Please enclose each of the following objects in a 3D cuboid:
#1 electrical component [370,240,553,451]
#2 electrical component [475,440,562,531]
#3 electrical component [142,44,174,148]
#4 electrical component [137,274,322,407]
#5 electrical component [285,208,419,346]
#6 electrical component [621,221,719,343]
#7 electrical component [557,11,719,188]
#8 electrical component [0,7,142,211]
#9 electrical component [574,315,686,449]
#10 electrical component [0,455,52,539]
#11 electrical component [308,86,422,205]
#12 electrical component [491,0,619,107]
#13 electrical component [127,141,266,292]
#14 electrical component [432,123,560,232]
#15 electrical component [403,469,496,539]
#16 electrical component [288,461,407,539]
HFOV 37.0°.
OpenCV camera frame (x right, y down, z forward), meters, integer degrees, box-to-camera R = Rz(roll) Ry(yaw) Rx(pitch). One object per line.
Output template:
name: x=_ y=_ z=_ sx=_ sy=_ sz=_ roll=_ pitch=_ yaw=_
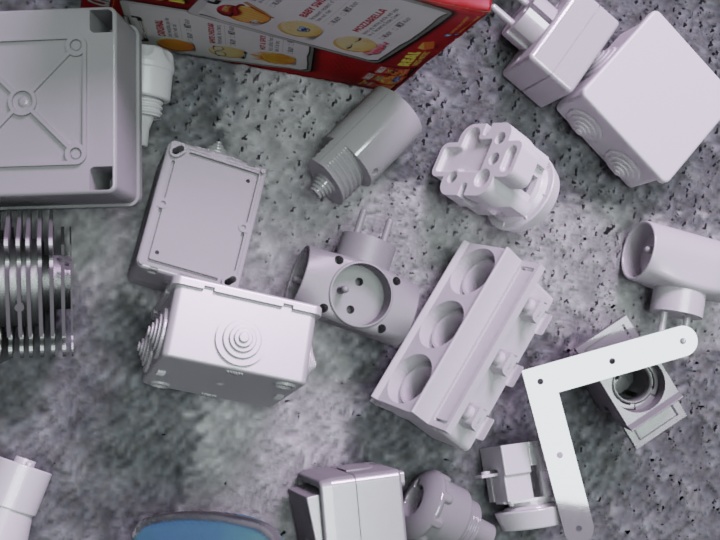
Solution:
electrical component: x=0.070 y=0.050 z=0.701 sx=0.063 sy=0.079 sz=0.121 roll=40 pitch=74 yaw=-33
electrical component: x=0.111 y=0.143 z=0.716 sx=0.066 sy=0.048 sz=0.055 roll=-5 pitch=79 yaw=-17
electrical component: x=-0.135 y=-0.107 z=0.668 sx=0.035 sy=0.035 sz=0.061 roll=6 pitch=87 yaw=-16
electrical component: x=-0.079 y=0.046 z=0.639 sx=0.100 sy=0.100 sz=0.048 roll=13 pitch=70 yaw=-15
electrical component: x=0.000 y=0.000 z=0.694 sx=0.077 sy=0.044 sz=0.079 roll=20 pitch=80 yaw=-14
electrical component: x=0.227 y=0.012 z=0.763 sx=0.077 sy=0.043 sz=0.079 roll=14 pitch=82 yaw=-16
electrical component: x=0.201 y=-0.118 z=0.764 sx=0.100 sy=0.048 sz=0.099 roll=45 pitch=75 yaw=-9
electrical component: x=-0.185 y=-0.091 z=0.622 sx=0.109 sy=0.056 sz=0.108 roll=-1 pitch=86 yaw=4
electrical component: x=0.180 y=0.074 z=0.732 sx=0.042 sy=0.064 sz=0.081 roll=-32 pitch=95 yaw=-4
electrical component: x=-0.206 y=0.140 z=0.622 sx=0.044 sy=0.044 sz=0.065 roll=22 pitch=74 yaw=-14
electrical component: x=-0.002 y=-0.077 z=0.701 sx=0.043 sy=0.043 sz=0.081 roll=46 pitch=74 yaw=-9
electrical component: x=0.125 y=-0.165 z=0.745 sx=0.077 sy=0.047 sz=0.065 roll=38 pitch=76 yaw=-10
electrical component: x=-0.100 y=-0.032 z=0.662 sx=0.062 sy=0.061 sz=0.096 roll=17 pitch=73 yaw=-15
electrical component: x=0.095 y=-0.060 z=0.716 sx=0.057 sy=0.078 sz=0.058 roll=31 pitch=76 yaw=-34
electrical component: x=0.059 y=0.162 z=0.700 sx=0.062 sy=0.048 sz=0.048 roll=30 pitch=77 yaw=-19
electrical component: x=-0.007 y=0.172 z=0.669 sx=0.061 sy=0.062 sz=0.096 roll=-4 pitch=86 yaw=-17
